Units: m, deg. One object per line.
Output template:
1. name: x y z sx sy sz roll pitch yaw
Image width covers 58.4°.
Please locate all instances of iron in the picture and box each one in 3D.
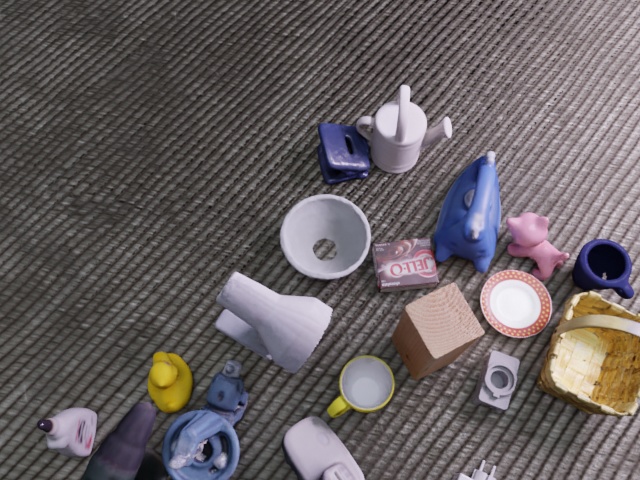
1. iron: 0.294 -0.078 1.067 0.118 0.141 0.258 15 69 6

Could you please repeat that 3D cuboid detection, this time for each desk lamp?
1. desk lamp: -0.085 0.133 0.942 0.203 0.213 0.118 27 70 11

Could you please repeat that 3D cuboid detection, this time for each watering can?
1. watering can: 0.161 -0.218 1.096 0.173 0.194 0.101 -13 68 -5

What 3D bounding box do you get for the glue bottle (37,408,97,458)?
1. glue bottle: -0.399 0.298 0.896 0.037 0.173 0.078 -2 68 0

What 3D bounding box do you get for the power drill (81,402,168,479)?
1. power drill: -0.296 0.356 0.854 0.075 0.208 0.230 26 70 10

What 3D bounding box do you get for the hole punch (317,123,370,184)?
1. hole punch: 0.048 -0.179 1.135 0.101 0.091 0.108 -12 68 -5

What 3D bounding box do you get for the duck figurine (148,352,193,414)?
1. duck figurine: -0.260 0.238 0.968 0.077 0.086 0.104 -13 68 -5

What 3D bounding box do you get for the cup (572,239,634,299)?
1. cup: 0.507 0.065 1.034 0.092 0.095 0.117 -30 71 -12

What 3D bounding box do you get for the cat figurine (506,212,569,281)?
1. cat figurine: 0.397 0.001 1.048 0.067 0.118 0.127 -43 74 -15

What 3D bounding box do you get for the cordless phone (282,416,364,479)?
1. cordless phone: 0.003 0.341 0.873 0.094 0.185 0.147 -38 72 -14

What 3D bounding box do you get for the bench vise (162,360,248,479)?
1. bench vise: -0.183 0.283 0.877 0.121 0.220 0.207 0 68 0

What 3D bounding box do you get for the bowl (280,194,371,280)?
1. bowl: 0.010 0.004 1.070 0.167 0.075 0.167 0 68 0
